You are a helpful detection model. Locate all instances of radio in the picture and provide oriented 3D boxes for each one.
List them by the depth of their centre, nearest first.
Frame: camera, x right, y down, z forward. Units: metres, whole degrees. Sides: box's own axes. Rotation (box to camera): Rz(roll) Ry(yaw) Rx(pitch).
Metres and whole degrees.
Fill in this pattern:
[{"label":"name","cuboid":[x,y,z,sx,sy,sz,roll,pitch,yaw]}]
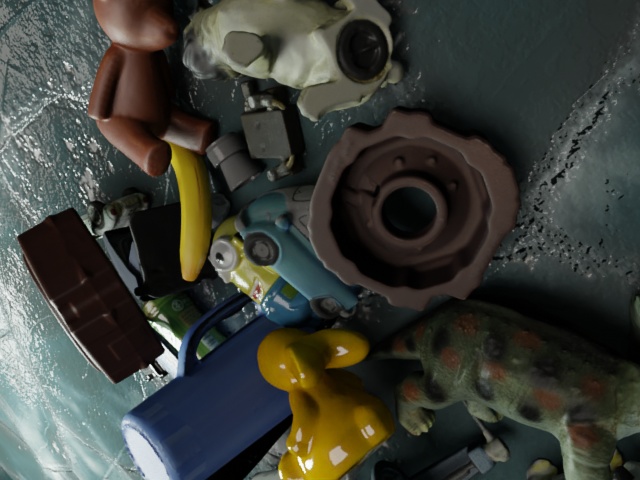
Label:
[{"label":"radio","cuboid":[-0.123,0.292,0.740,0.073,0.229,0.131,44,129,6]}]

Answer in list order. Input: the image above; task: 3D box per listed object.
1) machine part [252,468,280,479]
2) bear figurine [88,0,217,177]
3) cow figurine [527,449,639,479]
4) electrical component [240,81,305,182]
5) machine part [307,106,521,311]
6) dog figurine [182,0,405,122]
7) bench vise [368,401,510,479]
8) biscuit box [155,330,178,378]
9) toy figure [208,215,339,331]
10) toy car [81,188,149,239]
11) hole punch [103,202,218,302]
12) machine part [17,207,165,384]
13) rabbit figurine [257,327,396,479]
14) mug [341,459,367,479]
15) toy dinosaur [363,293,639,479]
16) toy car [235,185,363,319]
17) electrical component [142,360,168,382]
[{"label":"machine part","cuboid":[-0.040,0.392,0.839,0.243,0.079,0.079,-32,94,45]},{"label":"bear figurine","cuboid":[-0.179,-0.189,0.575,0.132,0.120,0.195,31,125,14]},{"label":"cow figurine","cuboid":[0.265,0.248,0.507,0.068,0.098,0.167,54,134,7]},{"label":"electrical component","cuboid":[-0.052,-0.114,0.567,0.078,0.045,0.102,10,121,32]},{"label":"machine part","cuboid":[0.078,-0.028,0.470,0.179,0.056,0.179,4,110,10]},{"label":"dog figurine","cuboid":[-0.033,-0.177,0.503,0.172,0.121,0.191,30,178,-24]},{"label":"bench vise","cuboid":[0.115,0.294,0.619,0.240,0.223,0.129,-41,69,12]},{"label":"biscuit box","cuboid":[-0.204,0.192,0.854,0.203,0.063,0.059,45,134,7]},{"label":"toy figure","cuboid":[-0.052,0.044,0.640,0.180,0.089,0.082,35,117,4]},{"label":"toy car","cuboid":[-0.330,-0.029,0.811,0.202,0.073,0.056,-15,103,42]},{"label":"hole punch","cuboid":[-0.211,0.017,0.713,0.092,0.142,0.115,-14,94,40]},{"label":"machine part","cuboid":[-0.301,0.076,0.710,0.202,0.087,0.200,44,156,34]},{"label":"rabbit figurine","cuboid":[-0.010,0.160,0.567,0.173,0.122,0.162,50,147,28]},{"label":"mug","cuboid":[0.023,0.249,0.684,0.110,0.107,0.080,-13,106,46]},{"label":"toy dinosaur","cuboid":[0.178,0.113,0.487,0.405,0.131,0.192,14,111,36]},{"label":"toy car","cuboid":[-0.001,-0.002,0.560,0.161,0.109,0.103,43,117,-3]},{"label":"electrical component","cuboid":[-0.303,0.183,0.935,0.075,0.048,0.119,-23,102,42]}]
